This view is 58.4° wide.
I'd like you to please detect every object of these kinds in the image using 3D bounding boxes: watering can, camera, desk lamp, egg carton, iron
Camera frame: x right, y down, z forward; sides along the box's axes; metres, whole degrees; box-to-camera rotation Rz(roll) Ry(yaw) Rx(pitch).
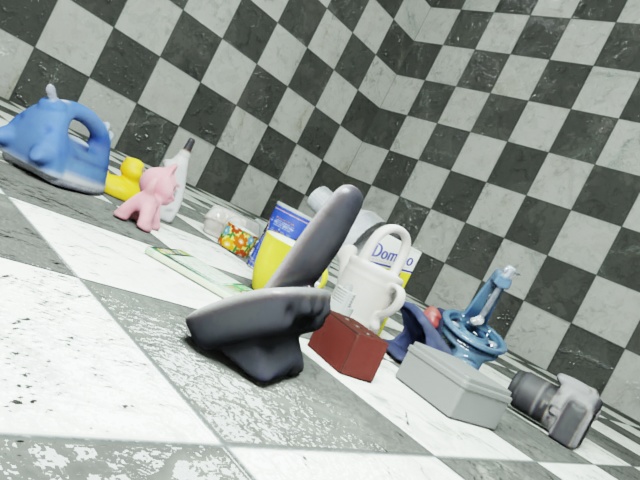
[{"bbox_3d":[0.082,0.060,0.955,0.172,0.194,0.101,28,2,31],"label":"watering can"},{"bbox_3d":[0.397,0.273,0.974,0.136,0.101,0.144,28,2,32],"label":"camera"},{"bbox_3d":[0.011,0.004,1.223,0.202,0.213,0.118,28,2,24],"label":"desk lamp"},{"bbox_3d":[-0.207,-0.030,1.340,0.107,0.069,0.150,27,2,12],"label":"egg carton"},{"bbox_3d":[-0.414,-0.164,0.970,0.118,0.141,0.259,27,2,10],"label":"iron"}]

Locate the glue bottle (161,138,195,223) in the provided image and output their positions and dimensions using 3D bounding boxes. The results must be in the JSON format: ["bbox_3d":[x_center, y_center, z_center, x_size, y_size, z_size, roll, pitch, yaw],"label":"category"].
[{"bbox_3d":[-0.292,-0.125,1.134,0.078,0.173,0.037,26,2,-31],"label":"glue bottle"}]

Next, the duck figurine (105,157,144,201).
[{"bbox_3d":[-0.389,-0.126,1.144,0.077,0.086,0.105,29,2,44],"label":"duck figurine"}]

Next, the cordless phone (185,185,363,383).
[{"bbox_3d":[-0.026,0.024,0.514,0.094,0.185,0.148,27,2,13],"label":"cordless phone"}]

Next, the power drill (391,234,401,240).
[{"bbox_3d":[0.133,0.065,1.363,0.075,0.208,0.230,27,2,2],"label":"power drill"}]

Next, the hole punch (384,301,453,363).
[{"bbox_3d":[0.164,0.160,0.928,0.101,0.091,0.108,27,2,-16],"label":"hole punch"}]

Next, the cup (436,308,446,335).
[{"bbox_3d":[0.277,0.207,1.217,0.118,0.095,0.091,26,2,-37],"label":"cup"}]

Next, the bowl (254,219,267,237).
[{"bbox_3d":[-0.108,0.013,1.489,0.167,0.075,0.167,27,2,-1],"label":"bowl"}]

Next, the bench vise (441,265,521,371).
[{"bbox_3d":[0.264,0.136,1.014,0.122,0.220,0.207,27,2,-15],"label":"bench vise"}]

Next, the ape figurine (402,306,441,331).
[{"bbox_3d":[0.210,0.177,1.147,0.075,0.092,0.078,28,2,40],"label":"ape figurine"}]

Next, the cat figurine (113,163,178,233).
[{"bbox_3d":[-0.277,-0.080,0.952,0.067,0.118,0.127,27,2,-8],"label":"cat figurine"}]
